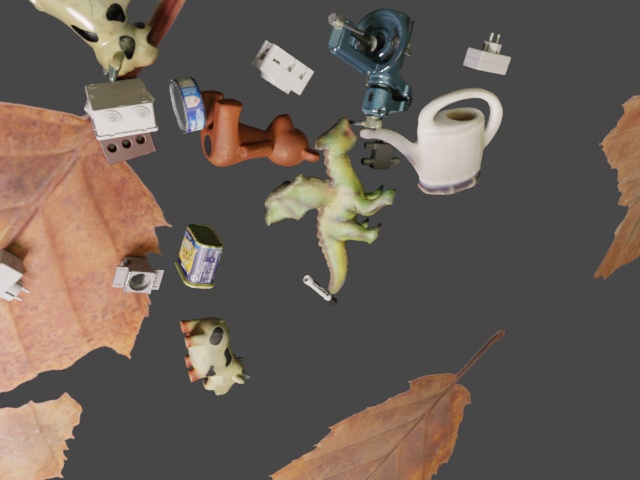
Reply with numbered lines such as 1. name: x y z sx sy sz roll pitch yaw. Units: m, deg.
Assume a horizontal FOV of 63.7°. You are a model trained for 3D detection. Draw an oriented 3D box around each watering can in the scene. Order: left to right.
1. watering can: 0.240 -0.195 1.088 0.350 0.106 0.219 -20 126 -17

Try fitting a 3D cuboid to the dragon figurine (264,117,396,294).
1. dragon figurine: 0.003 -0.053 1.054 0.242 0.125 0.402 14 120 -16
